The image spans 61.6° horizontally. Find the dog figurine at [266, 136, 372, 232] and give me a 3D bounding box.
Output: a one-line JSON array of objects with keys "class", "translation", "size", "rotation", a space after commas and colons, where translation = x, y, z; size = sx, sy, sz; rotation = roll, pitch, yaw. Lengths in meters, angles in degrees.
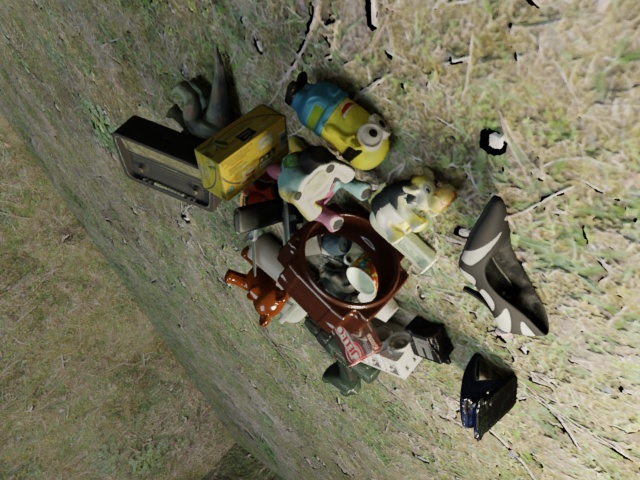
[{"class": "dog figurine", "translation": [-0.031, -0.116, 0.916], "size": [0.191, 0.108, 0.219], "rotation": [31, -172, -47]}]

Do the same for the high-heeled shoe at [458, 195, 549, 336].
[{"class": "high-heeled shoe", "translation": [0.281, 0.050, 0.772], "size": [0.145, 0.086, 0.248], "rotation": [28, 149, 25]}]

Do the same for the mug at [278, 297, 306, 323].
[{"class": "mug", "translation": [-0.061, 0.157, 1.344], "size": [0.081, 0.109, 0.107], "rotation": [46, 139, 4]}]

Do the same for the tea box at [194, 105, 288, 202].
[{"class": "tea box", "translation": [-0.140, -0.161, 0.988], "size": [0.068, 0.169, 0.098], "rotation": [33, 146, 26]}]

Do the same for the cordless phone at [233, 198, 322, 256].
[{"class": "cordless phone", "translation": [-0.085, -0.011, 1.011], "size": [0.089, 0.184, 0.146], "rotation": [9, 107, 38]}]

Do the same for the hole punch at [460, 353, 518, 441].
[{"class": "hole punch", "translation": [0.299, 0.291, 1.009], "size": [0.092, 0.116, 0.142], "rotation": [35, 149, 39]}]

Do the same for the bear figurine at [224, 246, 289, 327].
[{"class": "bear figurine", "translation": [-0.158, 0.118, 1.348], "size": [0.132, 0.120, 0.196], "rotation": [33, -167, -20]}]

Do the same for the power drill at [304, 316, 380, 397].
[{"class": "power drill", "translation": [0.051, 0.309, 1.409], "size": [0.232, 0.086, 0.207], "rotation": [31, 140, 23]}]

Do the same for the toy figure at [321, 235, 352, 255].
[{"class": "toy figure", "translation": [-0.002, -0.005, 1.106], "size": [0.155, 0.058, 0.064], "rotation": [13, 133, 47]}]

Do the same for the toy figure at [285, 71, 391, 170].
[{"class": "toy figure", "translation": [0.029, -0.182, 0.827], "size": [0.180, 0.082, 0.089], "rotation": [35, 169, 8]}]

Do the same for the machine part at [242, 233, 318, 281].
[{"class": "machine part", "translation": [-0.090, 0.062, 1.289], "size": [0.243, 0.079, 0.079], "rotation": [39, 150, 18]}]

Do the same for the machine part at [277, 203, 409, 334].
[{"class": "machine part", "translation": [0.042, 0.047, 0.959], "size": [0.201, 0.201, 0.087], "rotation": [45, 149, 7]}]

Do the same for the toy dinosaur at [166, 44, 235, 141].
[{"class": "toy dinosaur", "translation": [-0.240, -0.221, 1.120], "size": [0.192, 0.131, 0.405], "rotation": [42, 149, -15]}]

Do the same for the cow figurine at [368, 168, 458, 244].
[{"class": "cow figurine", "translation": [0.141, -0.064, 0.836], "size": [0.098, 0.068, 0.167], "rotation": [53, 150, 3]}]

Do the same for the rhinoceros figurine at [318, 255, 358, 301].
[{"class": "rhinoceros figurine", "translation": [0.039, 0.104, 1.181], "size": [0.112, 0.073, 0.190], "rotation": [34, 149, 4]}]

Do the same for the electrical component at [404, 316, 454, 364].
[{"class": "electrical component", "translation": [0.224, 0.214, 1.079], "size": [0.075, 0.048, 0.119], "rotation": [15, 136, 46]}]

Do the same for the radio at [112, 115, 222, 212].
[{"class": "radio", "translation": [-0.296, -0.152, 1.089], "size": [0.230, 0.073, 0.131], "rotation": [23, 143, 11]}]

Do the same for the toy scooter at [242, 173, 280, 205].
[{"class": "toy scooter", "translation": [-0.108, -0.113, 1.107], "size": [0.135, 0.075, 0.183], "rotation": [12, 134, 38]}]
